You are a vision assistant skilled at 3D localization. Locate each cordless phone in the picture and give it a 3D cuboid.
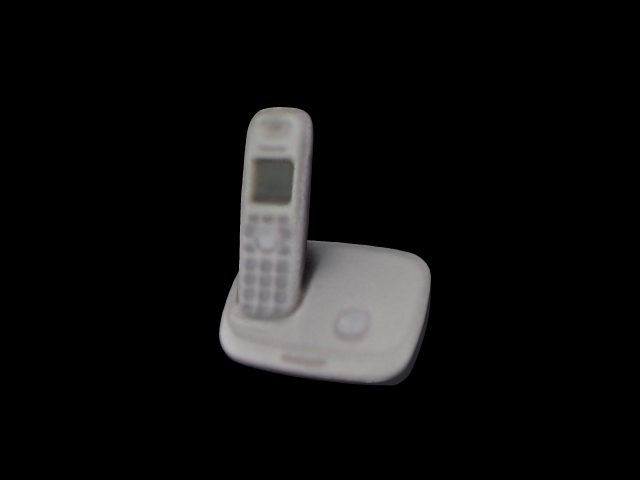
[{"bbox_3d":[0.004,0.001,0.400,0.147,0.185,0.094,4,12,19],"label":"cordless phone"}]
